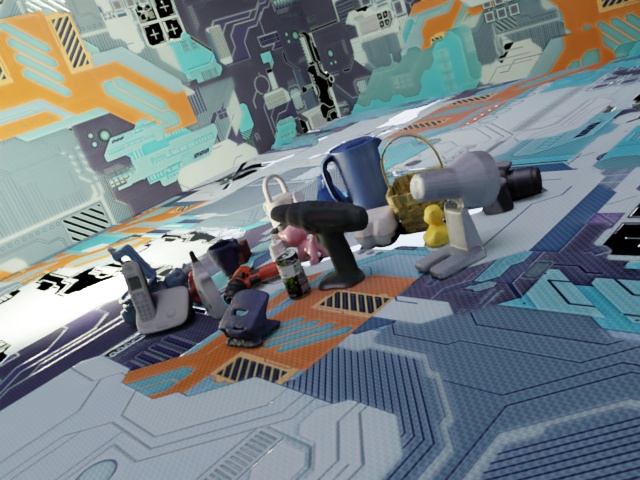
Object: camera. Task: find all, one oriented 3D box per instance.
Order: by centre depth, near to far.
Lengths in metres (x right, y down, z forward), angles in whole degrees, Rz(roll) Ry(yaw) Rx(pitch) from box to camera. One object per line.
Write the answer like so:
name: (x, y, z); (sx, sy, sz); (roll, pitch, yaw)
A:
camera: (0.466, -0.141, 1.405); (0.136, 0.101, 0.143); (-9, 21, 30)

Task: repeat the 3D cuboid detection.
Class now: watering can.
watering can: (-0.117, -0.118, 1.804); (0.172, 0.194, 0.101); (-12, 20, 23)

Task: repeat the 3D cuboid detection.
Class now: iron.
iron: (0.022, -0.153, 1.847); (0.118, 0.142, 0.258); (-20, 18, 0)

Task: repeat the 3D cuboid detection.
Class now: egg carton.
egg carton: (0.151, -0.036, 1.483); (0.107, 0.069, 0.150); (-12, 19, 24)

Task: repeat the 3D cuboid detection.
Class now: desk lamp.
desk lamp: (0.278, -0.060, 1.183); (0.203, 0.214, 0.117); (-26, 19, -19)

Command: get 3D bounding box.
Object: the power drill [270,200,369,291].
power drill: (0.012, 0.005, 1.284); (0.228, 0.209, 0.076); (-10, 21, 29)

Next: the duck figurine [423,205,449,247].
duck figurine: (0.270, -0.039, 1.337); (0.077, 0.086, 0.104); (-15, 18, 14)

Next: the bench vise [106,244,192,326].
bench vise: (-0.448, 0.092, 1.497); (0.208, 0.220, 0.121); (-29, 20, -26)

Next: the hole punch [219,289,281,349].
hole punch: (-0.151, 0.162, 1.188); (0.108, 0.091, 0.101); (-4, 23, 40)

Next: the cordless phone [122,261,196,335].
cordless phone: (-0.396, 0.130, 1.388); (0.147, 0.185, 0.094); (-16, 18, 11)

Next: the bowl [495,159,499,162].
bowl: (0.412, -0.161, 1.565); (0.167, 0.075, 0.167); (-18, 18, 6)

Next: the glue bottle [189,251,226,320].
glue bottle: (-0.272, 0.103, 1.354); (0.037, 0.173, 0.077); (-30, 20, -27)

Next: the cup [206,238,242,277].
cup: (-0.252, 0.052, 1.612); (0.117, 0.095, 0.092); (-6, 23, 37)

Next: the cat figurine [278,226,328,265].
cat figurine: (-0.048, -0.002, 1.514); (0.067, 0.118, 0.127); (-34, 22, -36)

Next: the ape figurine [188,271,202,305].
ape figurine: (-0.311, 0.118, 1.485); (0.078, 0.092, 0.076); (-28, 20, -24)
